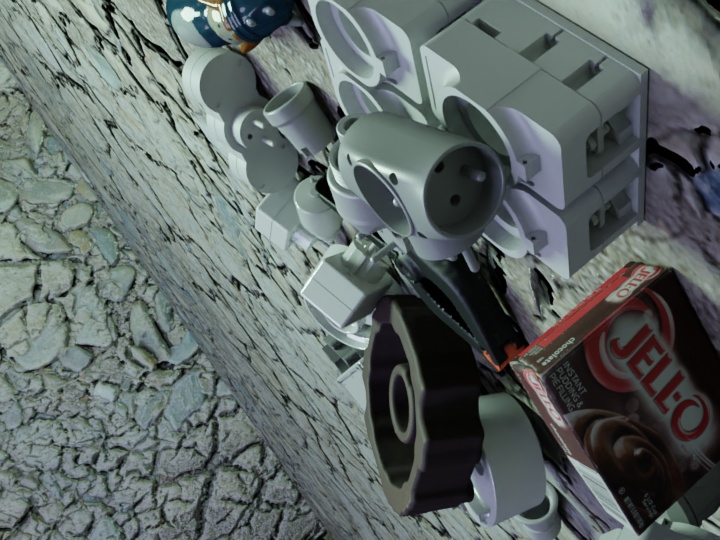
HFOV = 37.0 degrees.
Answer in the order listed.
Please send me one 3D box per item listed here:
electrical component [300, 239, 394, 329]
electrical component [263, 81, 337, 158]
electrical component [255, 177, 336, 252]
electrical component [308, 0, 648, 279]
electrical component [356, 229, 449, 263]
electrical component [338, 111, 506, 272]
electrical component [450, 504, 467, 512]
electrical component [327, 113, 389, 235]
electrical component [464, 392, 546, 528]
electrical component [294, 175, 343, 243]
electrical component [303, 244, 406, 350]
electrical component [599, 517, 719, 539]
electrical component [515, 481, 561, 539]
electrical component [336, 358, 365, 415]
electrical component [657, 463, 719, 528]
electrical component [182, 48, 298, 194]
[{"bbox_3d":[0.000,0.000,0.887,0.047,0.076,0.066,40,-159,12],"label":"electrical component"},{"bbox_3d":[-0.045,-0.114,0.819,0.046,0.040,0.040,52,168,-25],"label":"electrical component"},{"bbox_3d":[-0.054,-0.043,1.010,0.077,0.047,0.065,37,165,3],"label":"electrical component"},{"bbox_3d":[0.050,-0.088,0.533,0.186,0.060,0.105,43,163,33],"label":"electrical component"},{"bbox_3d":[0.032,-0.035,0.689,0.065,0.077,0.047,58,165,-24],"label":"electrical component"},{"bbox_3d":[0.034,-0.031,0.502,0.077,0.044,0.079,31,155,55],"label":"electrical component"},{"bbox_3d":[0.089,0.192,1.105,0.096,0.061,0.062,58,165,-24],"label":"electrical component"},{"bbox_3d":[0.004,-0.052,0.551,0.043,0.043,0.062,41,161,38],"label":"electrical component"},{"bbox_3d":[0.117,0.154,0.902,0.108,0.060,0.108,165,90,-75],"label":"electrical component"},{"bbox_3d":[-0.033,-0.049,0.938,0.040,0.040,0.078,45,165,27],"label":"electrical component"},{"bbox_3d":[-0.001,0.024,0.982,0.099,0.064,0.099,25,144,20],"label":"electrical component"},{"bbox_3d":[0.224,0.209,0.608,0.186,0.060,0.105,27,162,7],"label":"electrical component"},{"bbox_3d":[0.164,0.224,0.989,0.044,0.044,0.065,42,167,36],"label":"electrical component"},{"bbox_3d":[0.028,0.106,1.068,0.061,0.061,0.096,51,155,4],"label":"electrical component"},{"bbox_3d":[0.182,0.119,0.646,0.080,0.051,0.080,48,165,17],"label":"electrical component"},{"bbox_3d":[-0.094,-0.124,0.920,0.074,0.052,0.138,33,156,52],"label":"electrical component"}]
